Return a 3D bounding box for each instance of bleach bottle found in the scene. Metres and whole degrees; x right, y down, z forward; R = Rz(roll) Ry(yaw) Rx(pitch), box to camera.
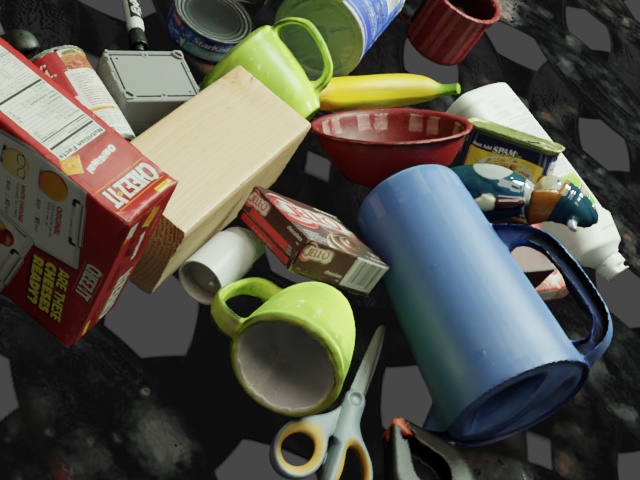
[{"bbox_3d":[0.242,-0.058,1.171,0.102,0.068,0.251,-22,69,-42],"label":"bleach bottle"}]

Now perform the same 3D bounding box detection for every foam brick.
[{"bbox_3d":[0.178,0.033,1.039,0.051,0.078,0.053,-3,55,-37],"label":"foam brick"}]

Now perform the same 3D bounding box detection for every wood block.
[{"bbox_3d":[-0.108,-0.057,0.928,0.091,0.090,0.205,39,42,4],"label":"wood block"}]

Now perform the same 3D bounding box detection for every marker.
[{"bbox_3d":[-0.190,-0.233,1.082,0.020,0.020,0.121,6,51,-28],"label":"marker"}]

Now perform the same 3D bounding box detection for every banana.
[{"bbox_3d":[0.054,-0.160,1.142,0.197,0.070,0.037,-10,88,-32],"label":"banana"}]

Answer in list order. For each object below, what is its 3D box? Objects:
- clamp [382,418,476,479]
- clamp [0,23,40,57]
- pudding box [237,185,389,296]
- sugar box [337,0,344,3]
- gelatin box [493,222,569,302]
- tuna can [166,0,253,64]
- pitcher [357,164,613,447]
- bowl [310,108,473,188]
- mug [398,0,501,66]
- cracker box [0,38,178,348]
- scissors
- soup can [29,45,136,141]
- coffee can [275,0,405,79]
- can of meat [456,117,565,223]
[{"bbox_3d":[0.114,0.218,0.864,0.120,0.039,0.171,-5,56,-36],"label":"clamp"},{"bbox_3d":[-0.268,-0.132,0.889,0.036,0.165,0.210,-18,40,-26],"label":"clamp"},{"bbox_3d":[-0.006,0.001,0.935,0.113,0.039,0.090,23,17,-48],"label":"pudding box"},{"bbox_3d":[0.004,-0.326,1.122,0.093,0.048,0.176,24,39,-10],"label":"sugar box"},{"bbox_3d":[0.213,0.022,1.105,0.073,0.030,0.089,-6,57,-36],"label":"gelatin box"},{"bbox_3d":[-0.116,-0.224,1.110,0.086,0.034,0.086,17,46,-19],"label":"tuna can"},{"bbox_3d":[0.135,0.047,0.957,0.149,0.145,0.243,-4,53,-31],"label":"pitcher"},{"bbox_3d":[0.070,-0.090,1.062,0.162,0.055,0.162,-1,19,0],"label":"bowl"},{"bbox_3d":[0.146,-0.268,1.278,0.117,0.082,0.093,19,45,-18],"label":"mug"},{"bbox_3d":[-0.226,-0.046,0.790,0.214,0.164,0.072,39,45,3],"label":"cracker box"},{"bbox_3d":[0.010,0.136,0.887,0.096,0.016,0.201,21,45,-15],"label":"scissors"},{"bbox_3d":[-0.209,-0.107,0.921,0.068,0.069,0.102,-19,69,-41],"label":"soup can"},{"bbox_3d":[0.024,-0.253,1.173,0.103,0.103,0.140,35,43,-1],"label":"coffee can"},{"bbox_3d":[0.192,-0.072,1.112,0.102,0.084,0.057,21,17,15],"label":"can of meat"}]
